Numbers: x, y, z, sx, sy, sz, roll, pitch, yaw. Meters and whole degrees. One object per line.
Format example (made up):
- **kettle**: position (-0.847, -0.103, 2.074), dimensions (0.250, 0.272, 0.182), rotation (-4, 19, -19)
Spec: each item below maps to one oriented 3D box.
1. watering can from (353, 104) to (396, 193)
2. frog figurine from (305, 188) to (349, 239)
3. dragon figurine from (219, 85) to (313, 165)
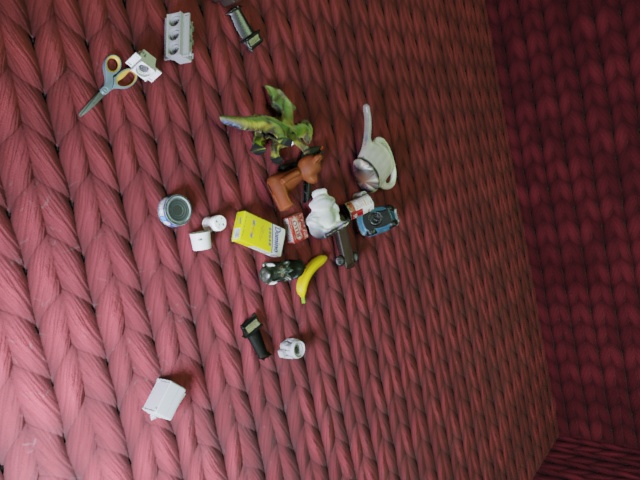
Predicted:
- **watering can**: position (0.199, -0.331, 1.991), dimensions (0.229, 0.103, 0.342), rotation (-50, 122, -39)
- **frog figurine**: position (0.005, -0.088, 1.752), dimensions (0.139, 0.121, 0.160), rotation (-30, 83, -21)
- **dragon figurine**: position (-0.152, -0.388, 1.644), dimensions (0.406, 0.121, 0.248), rotation (25, 50, -45)
